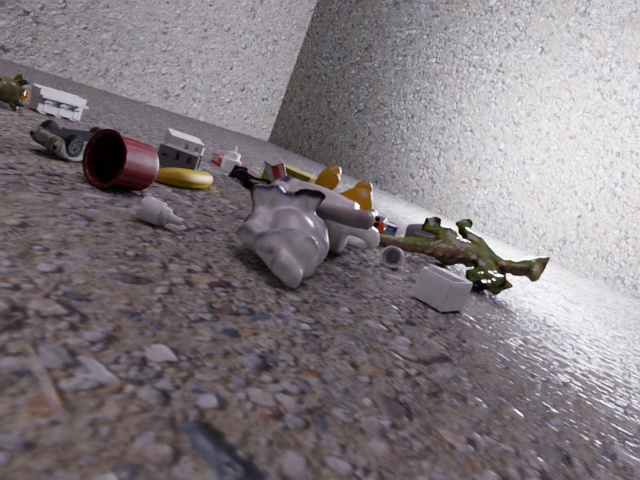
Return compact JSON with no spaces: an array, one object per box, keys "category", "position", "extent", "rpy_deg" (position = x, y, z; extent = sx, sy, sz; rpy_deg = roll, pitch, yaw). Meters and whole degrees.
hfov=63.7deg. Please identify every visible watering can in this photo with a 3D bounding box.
[{"category":"watering can","position":[0.003,-0.045,0.901],"extent":[0.225,0.104,0.345],"rpy_deg":[22,-6,6]}]

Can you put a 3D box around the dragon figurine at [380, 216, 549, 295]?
[{"category":"dragon figurine","position":[0.326,0.045,1.176],"extent":[0.410,0.120,0.246],"rpy_deg":[0,22,-14]}]

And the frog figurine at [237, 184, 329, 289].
[{"category":"frog figurine","position":[-0.046,0.008,0.719],"extent":[0.136,0.121,0.163],"rpy_deg":[24,42,-36]}]
